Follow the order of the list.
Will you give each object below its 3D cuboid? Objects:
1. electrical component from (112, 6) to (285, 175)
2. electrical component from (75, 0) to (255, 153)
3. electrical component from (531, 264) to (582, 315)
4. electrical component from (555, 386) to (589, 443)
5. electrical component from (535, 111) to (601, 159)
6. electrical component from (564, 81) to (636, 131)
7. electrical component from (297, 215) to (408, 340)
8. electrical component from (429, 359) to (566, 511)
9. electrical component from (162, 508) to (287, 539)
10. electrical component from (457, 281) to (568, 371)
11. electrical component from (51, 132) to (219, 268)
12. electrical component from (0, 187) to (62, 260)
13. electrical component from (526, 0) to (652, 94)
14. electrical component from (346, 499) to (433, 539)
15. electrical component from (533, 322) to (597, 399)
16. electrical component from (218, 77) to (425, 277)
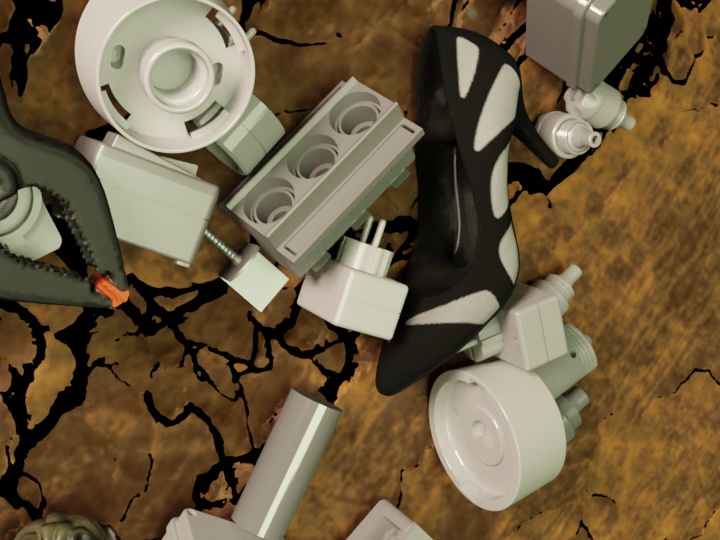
[{"bbox_3d":[-0.096,-0.131,0.674,0.073,0.052,0.138,-50,117,-9],"label":"electrical component"},{"bbox_3d":[-0.110,-0.119,0.616,0.099,0.064,0.099,-10,118,-20],"label":"electrical component"},{"bbox_3d":[0.150,0.020,0.841,0.061,0.035,0.035,-44,116,-15],"label":"electrical component"},{"bbox_3d":[0.156,0.118,0.860,0.062,0.043,0.043,-37,115,-17],"label":"electrical component"},{"bbox_3d":[0.157,-0.100,0.803,0.035,0.061,0.035,-6,104,-25],"label":"electrical component"},{"bbox_3d":[0.188,-0.124,0.829,0.061,0.035,0.035,22,90,-31],"label":"electrical component"},{"bbox_3d":[0.000,0.000,0.743,0.047,0.066,0.076,17,93,-29],"label":"electrical component"},{"bbox_3d":[0.107,0.118,0.802,0.060,0.108,0.108,-16,108,-29],"label":"electrical component"},{"bbox_3d":[-0.084,0.219,0.736,0.113,0.078,0.057,26,104,-29],"label":"electrical component"},{"bbox_3d":[0.095,0.044,0.791,0.076,0.083,0.047,-21,110,-21],"label":"electrical component"},{"bbox_3d":[-0.144,-0.049,0.663,0.096,0.062,0.061,20,91,-29],"label":"electrical component"},{"bbox_3d":[-0.258,-0.075,0.601,0.105,0.060,0.186,-30,112,-18],"label":"electrical component"},{"bbox_3d":[0.163,-0.186,0.756,0.078,0.057,0.113,-48,161,-10],"label":"electrical component"},{"bbox_3d":[0.005,0.260,0.804,0.150,0.062,0.089,-48,117,-10],"label":"electrical component"},{"bbox_3d":[0.153,0.074,0.848,0.081,0.043,0.043,-32,113,-29],"label":"electrical component"},{"bbox_3d":[-0.022,-0.059,0.717,0.121,0.079,0.063,-47,146,-11],"label":"electrical component"}]
